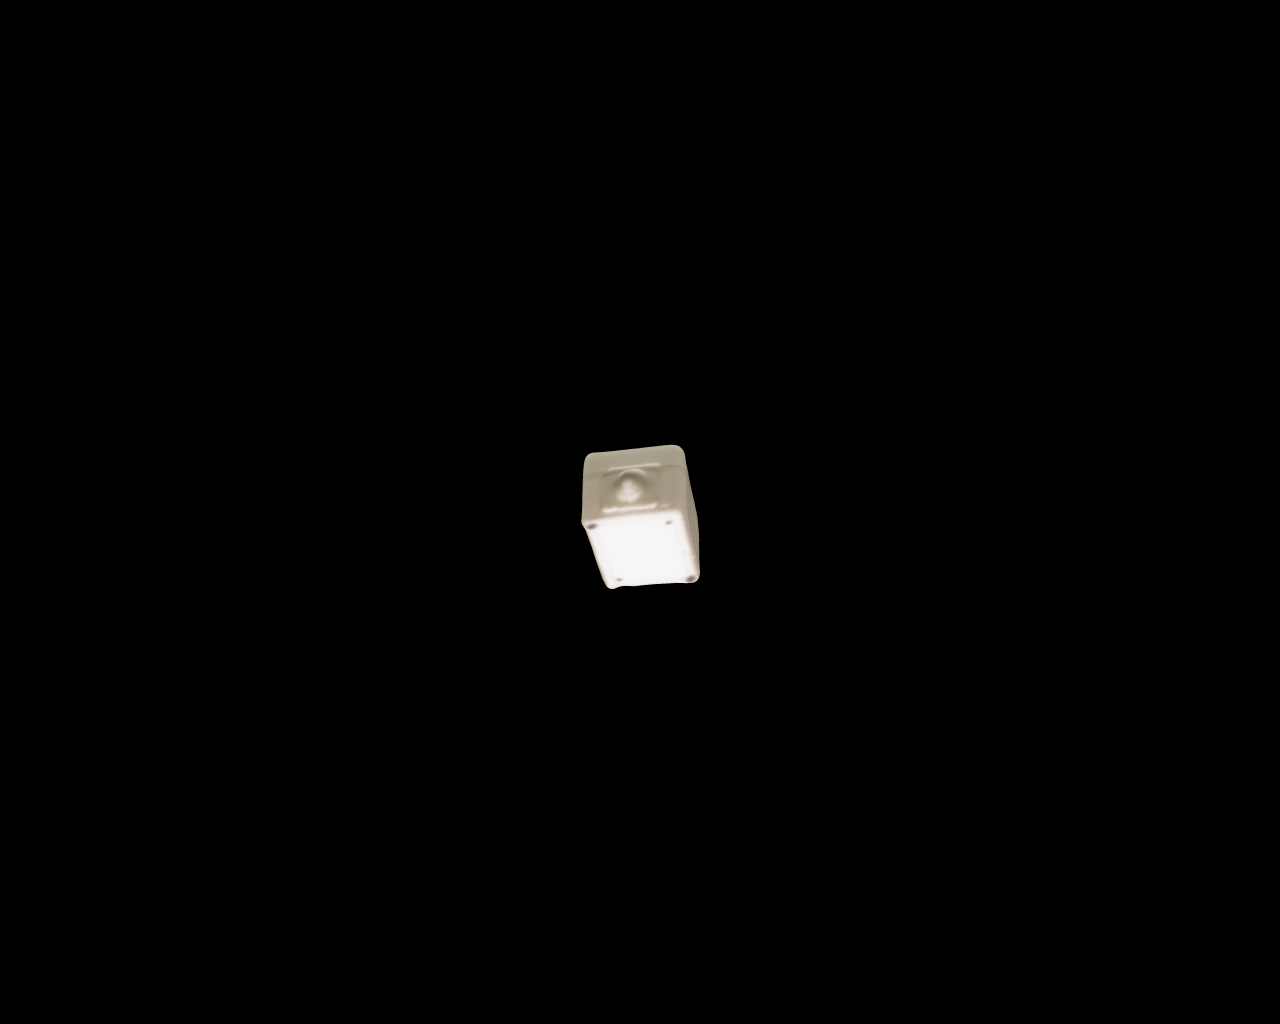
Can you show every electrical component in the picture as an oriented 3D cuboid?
[{"bbox_3d":[0.001,-0.003,0.650,0.062,0.061,0.096,-6,-36,8],"label":"electrical component"}]
